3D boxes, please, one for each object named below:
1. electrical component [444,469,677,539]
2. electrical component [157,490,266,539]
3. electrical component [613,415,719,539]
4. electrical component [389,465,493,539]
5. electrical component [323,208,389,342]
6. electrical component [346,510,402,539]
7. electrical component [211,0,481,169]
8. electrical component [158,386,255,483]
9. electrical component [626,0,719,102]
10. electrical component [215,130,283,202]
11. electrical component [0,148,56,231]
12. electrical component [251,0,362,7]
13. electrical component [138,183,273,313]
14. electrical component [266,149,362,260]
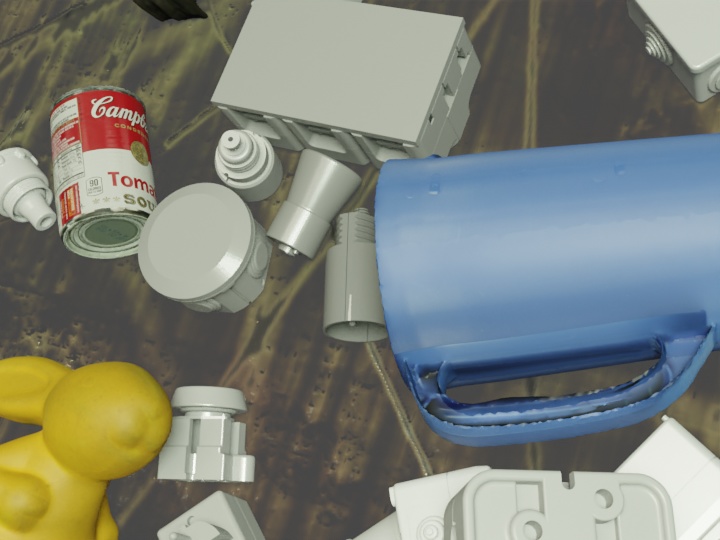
[{"bbox_3d":[0.088,0.125,0.493,0.095,0.059,0.053,3,67,-6],"label":"electrical component"},{"bbox_3d":[-0.086,0.165,0.615,0.047,0.076,0.065,-34,62,4],"label":"electrical component"},{"bbox_3d":[0.149,0.133,0.549,0.096,0.061,0.061,-45,61,-1],"label":"electrical component"},{"bbox_3d":[0.058,0.141,0.560,0.061,0.096,0.061,-15,65,14],"label":"electrical component"},{"bbox_3d":[0.000,0.000,0.668,0.043,0.043,0.081,-6,67,18],"label":"electrical component"},{"bbox_3d":[0.003,0.166,0.603,0.065,0.044,0.044,-25,63,15],"label":"electrical component"},{"bbox_3d":[-0.007,-0.122,0.709,0.150,0.061,0.089,15,75,25],"label":"electrical component"},{"bbox_3d":[-0.094,0.101,0.662,0.066,0.048,0.055,-3,76,19],"label":"electrical component"},{"bbox_3d":[0.217,-0.162,0.650,0.100,0.048,0.099,-31,62,6],"label":"electrical component"},{"bbox_3d":[-0.076,-0.073,0.709,0.040,0.078,0.040,-2,77,7],"label":"electrical component"},{"bbox_3d":[-0.245,-0.055,0.780,0.048,0.048,0.062,-45,68,-1],"label":"electrical component"},{"bbox_3d":[-0.045,-0.207,0.748,0.079,0.077,0.044,-24,63,10],"label":"electrical component"},{"bbox_3d":[-0.100,-0.012,0.705,0.080,0.051,0.080,-7,67,18],"label":"electrical component"},{"bbox_3d":[-0.032,-0.040,0.698,0.044,0.044,0.065,25,84,27],"label":"electrical component"}]
